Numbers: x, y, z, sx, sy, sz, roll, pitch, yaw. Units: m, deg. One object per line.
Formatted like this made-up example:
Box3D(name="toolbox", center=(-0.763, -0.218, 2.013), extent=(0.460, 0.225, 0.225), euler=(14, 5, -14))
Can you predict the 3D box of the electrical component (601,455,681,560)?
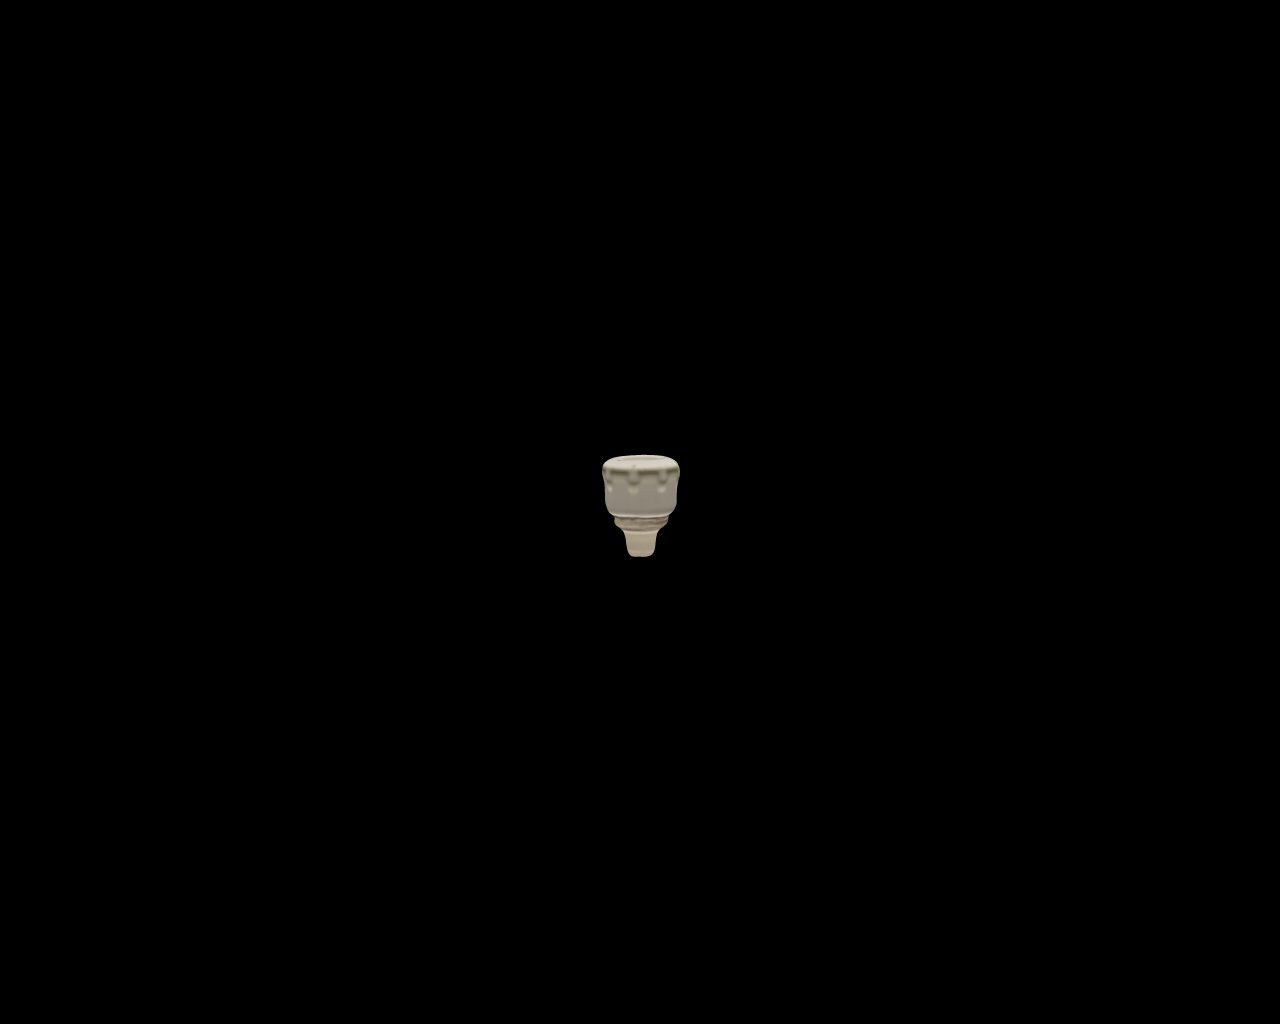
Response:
Box3D(name="electrical component", center=(0.001, -0.003, 0.650), extent=(0.048, 0.062, 0.048), euler=(0, 9, 0))
